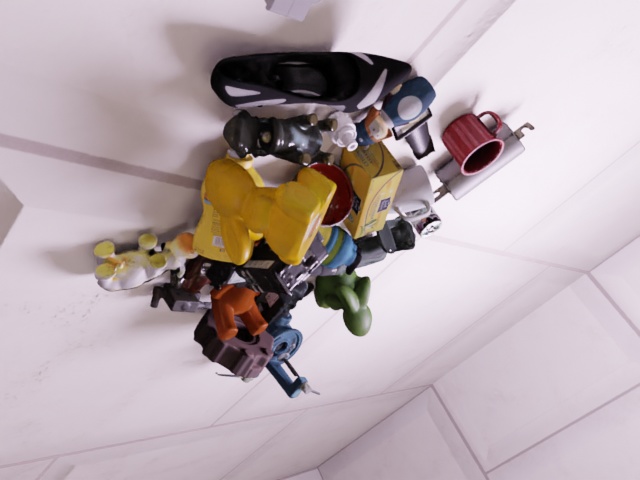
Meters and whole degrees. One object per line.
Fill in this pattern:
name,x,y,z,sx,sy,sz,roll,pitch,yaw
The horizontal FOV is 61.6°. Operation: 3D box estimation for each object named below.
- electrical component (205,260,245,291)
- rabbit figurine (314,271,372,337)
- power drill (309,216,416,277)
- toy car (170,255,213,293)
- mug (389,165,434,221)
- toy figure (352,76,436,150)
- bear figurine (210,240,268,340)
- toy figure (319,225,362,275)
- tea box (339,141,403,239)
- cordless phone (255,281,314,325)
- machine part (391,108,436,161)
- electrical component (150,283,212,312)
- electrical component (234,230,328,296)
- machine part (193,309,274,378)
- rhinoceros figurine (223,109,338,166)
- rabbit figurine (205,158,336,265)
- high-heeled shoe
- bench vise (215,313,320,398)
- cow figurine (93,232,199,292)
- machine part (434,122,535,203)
electrical component,-0.132,0.043,0.943,0.119,0.048,0.074,-10,139,-47
rabbit figurine,0.074,0.134,1.240,0.121,0.170,0.159,-19,150,-20
power drill,0.083,0.023,1.119,0.232,0.086,0.207,-10,163,-40
toy car,-0.196,0.028,0.956,0.089,0.053,0.202,3,139,-40
mug,0.165,-0.082,1.056,0.107,0.109,0.080,-17,155,4
toy figure,0.111,-0.201,0.862,0.154,0.064,0.058,-36,179,6
bear figurine,-0.126,0.091,1.043,0.196,0.132,0.120,-40,154,31
toy figure,-0.002,-0.005,0.993,0.180,0.082,0.089,26,101,-15
tea box,0.080,-0.093,0.963,0.068,0.098,0.169,-18,147,-21
cordless phone,-0.062,0.114,1.197,0.184,0.089,0.146,-14,152,-46
machine part,0.170,-0.192,0.949,0.084,0.039,0.138,-42,148,5
electrical component,-0.266,0.113,1.011,0.102,0.078,0.045,8,115,-46
electrical component,-0.056,0.027,0.879,0.134,0.115,0.058,-47,120,-30
machine part,-0.176,0.204,1.123,0.179,0.180,0.056,13,116,-51
rhinoceros figurine,-0.053,-0.147,0.760,0.190,0.112,0.073,-10,111,-56
rabbit figurine,-0.083,-0.048,0.753,0.162,0.173,0.122,-63,179,40
high-heeled shoe,-0.009,-0.213,0.676,0.249,0.086,0.145,-13,173,8
bench vise,-0.108,0.290,1.277,0.223,0.241,0.128,-53,143,8
cow figurine,-0.279,0.040,0.880,0.167,0.068,0.098,-11,153,-21
machine part,0.326,-0.159,1.099,0.243,0.079,0.079,-39,150,15
